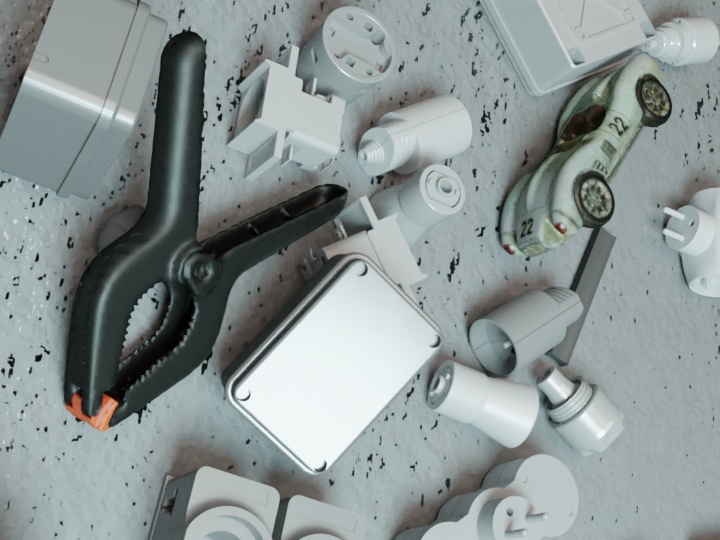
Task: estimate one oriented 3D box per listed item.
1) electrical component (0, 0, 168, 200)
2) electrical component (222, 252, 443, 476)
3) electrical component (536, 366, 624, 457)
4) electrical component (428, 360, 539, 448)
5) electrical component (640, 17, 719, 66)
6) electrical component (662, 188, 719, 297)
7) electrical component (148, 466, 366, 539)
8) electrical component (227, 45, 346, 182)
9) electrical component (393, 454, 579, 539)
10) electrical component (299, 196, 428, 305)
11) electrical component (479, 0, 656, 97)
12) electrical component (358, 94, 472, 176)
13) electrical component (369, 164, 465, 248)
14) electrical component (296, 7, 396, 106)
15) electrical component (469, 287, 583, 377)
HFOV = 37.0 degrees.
[{"bbox_3d":[-0.154,-0.095,0.583,0.057,0.113,0.078,21,63,-20],"label":"electrical component"},{"bbox_3d":[-0.017,0.052,0.619,0.078,0.057,0.113,44,83,-10],"label":"electrical component"},{"bbox_3d":[0.147,0.093,0.736,0.062,0.043,0.043,46,57,-7],"label":"electrical component"},{"bbox_3d":[0.078,0.085,0.700,0.065,0.044,0.044,23,63,-17],"label":"electrical component"},{"bbox_3d":[0.268,-0.192,0.909,0.078,0.040,0.040,-12,79,-33],"label":"electrical component"},{"bbox_3d":[0.269,-0.027,0.849,0.079,0.044,0.077,19,64,-24],"label":"electrical component"},{"bbox_3d":[-0.067,0.208,0.559,0.105,0.060,0.186,22,63,-22],"label":"electrical component"},{"bbox_3d":[-0.045,-0.096,0.690,0.064,0.042,0.081,19,65,-25],"label":"electrical component"},{"bbox_3d":[0.086,0.159,0.658,0.138,0.074,0.052,-26,87,-34],"label":"electrical component"},{"bbox_3d":[0.000,0.000,0.683,0.064,0.042,0.081,-23,85,-32],"label":"electrical component"},{"bbox_3d":[0.160,-0.204,0.840,0.109,0.056,0.108,-25,87,-34],"label":"electrical component"},{"bbox_3d":[0.033,-0.089,0.732,0.081,0.043,0.043,-24,86,-34],"label":"electrical component"},{"bbox_3d":[0.039,-0.043,0.706,0.044,0.065,0.044,10,68,-27],"label":"electrical component"},{"bbox_3d":[-0.011,-0.141,0.722,0.055,0.047,0.055,10,68,-27],"label":"electrical component"},{"bbox_3d":[0.118,0.037,0.739,0.081,0.043,0.043,-28,88,-34],"label":"electrical component"}]
